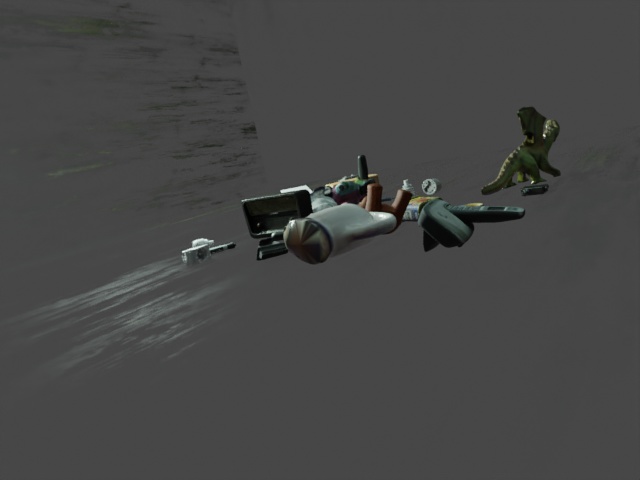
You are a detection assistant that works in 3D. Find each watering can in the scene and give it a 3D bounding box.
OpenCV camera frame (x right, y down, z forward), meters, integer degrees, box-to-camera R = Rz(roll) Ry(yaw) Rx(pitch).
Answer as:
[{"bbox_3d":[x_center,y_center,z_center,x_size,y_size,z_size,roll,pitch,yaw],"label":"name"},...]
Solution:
[{"bbox_3d":[0.014,-0.023,1.176,0.226,0.103,0.347,-19,12,-34],"label":"watering can"}]

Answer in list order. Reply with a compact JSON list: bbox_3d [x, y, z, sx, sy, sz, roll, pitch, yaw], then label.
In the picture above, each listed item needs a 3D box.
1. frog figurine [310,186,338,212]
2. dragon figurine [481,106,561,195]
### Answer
[{"bbox_3d":[0.005,-0.083,1.646,0.138,0.120,0.162,-8,41,-34],"label":"frog figurine"},{"bbox_3d":[0.622,-0.284,1.578,0.413,0.241,0.122,-16,13,-36],"label":"dragon figurine"}]
